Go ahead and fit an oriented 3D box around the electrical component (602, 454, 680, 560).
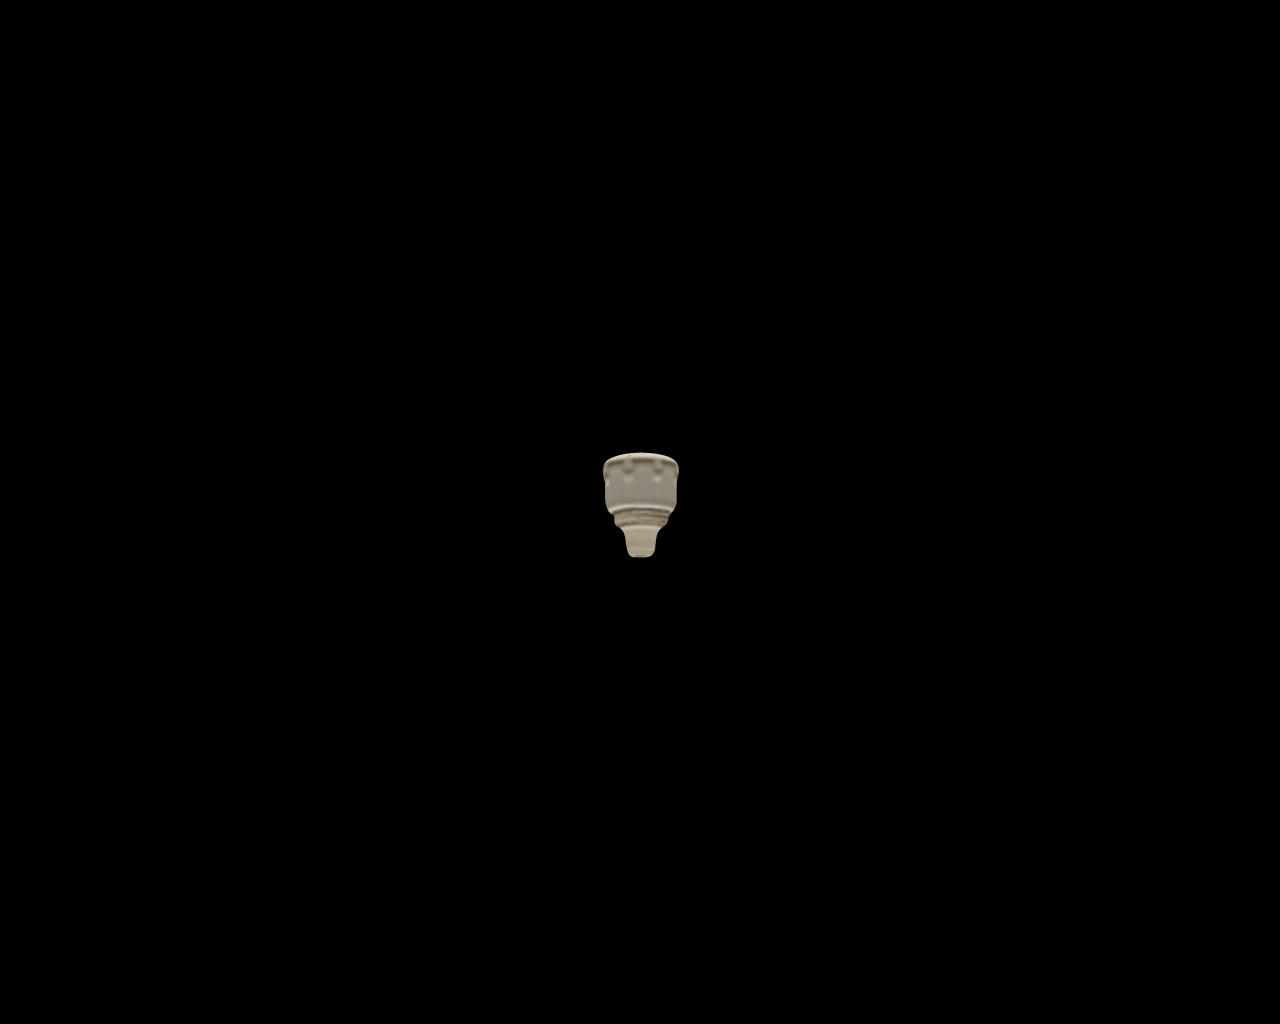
[{"bbox_3d":[0.001,-0.003,0.650,0.048,0.062,0.048,0,-9,0],"label":"electrical component"}]
